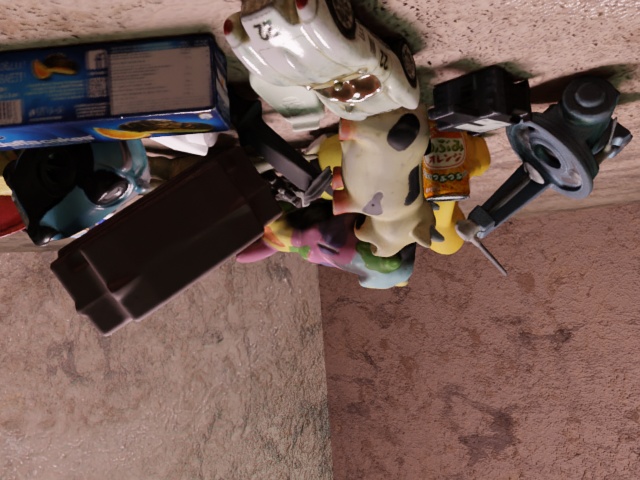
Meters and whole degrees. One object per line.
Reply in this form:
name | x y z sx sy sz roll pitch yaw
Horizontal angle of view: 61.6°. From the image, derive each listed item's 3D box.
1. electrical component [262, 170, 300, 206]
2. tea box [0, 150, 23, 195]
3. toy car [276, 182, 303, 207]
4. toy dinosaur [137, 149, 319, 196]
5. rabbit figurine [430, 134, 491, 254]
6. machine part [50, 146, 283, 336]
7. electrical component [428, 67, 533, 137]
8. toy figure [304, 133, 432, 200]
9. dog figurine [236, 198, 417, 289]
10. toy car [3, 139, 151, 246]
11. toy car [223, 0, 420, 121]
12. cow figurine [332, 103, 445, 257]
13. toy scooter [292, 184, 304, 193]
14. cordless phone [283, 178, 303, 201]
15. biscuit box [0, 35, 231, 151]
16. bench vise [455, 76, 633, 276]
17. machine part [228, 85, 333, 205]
electrical component | -0.072 -0.090 0.853 0.021 0.094 0.063 -47 168 -3
tea box | -0.302 -0.088 0.600 0.169 0.068 0.098 0 173 -39
toy car | -0.126 -0.062 0.939 0.202 0.089 0.053 3 -158 13
toy dinosaur | -0.169 -0.077 0.764 0.198 0.105 0.472 -13 -173 -27
rabbit figurine | 0.176 -0.065 0.760 0.122 0.173 0.162 -2 -178 22
machine part | -0.150 -0.007 0.529 0.201 0.087 0.201 -37 -166 -14
electrical component | 0.151 -0.136 0.535 0.119 0.047 0.075 -1 175 -40
toy figure | 0.051 -0.101 0.667 0.180 0.089 0.082 -4 171 44
dog figurine | -0.002 -0.002 0.730 0.219 0.108 0.192 -3 -153 -17
toy car | -0.221 -0.063 0.521 0.161 0.109 0.103 -38 166 25
toy car | 0.013 -0.130 0.396 0.074 0.056 0.201 -6 177 30
cow figurine | 0.076 -0.061 0.574 0.127 0.085 0.194 2 132 2
toy scooter | 0.005 -0.096 0.823 0.135 0.075 0.184 -4 175 -16
cordless phone | -0.088 -0.085 0.989 0.184 0.088 0.147 18 168 -25
biscuit box | -0.176 -0.112 0.423 0.203 0.059 0.063 -4 177 3
bench vise | 0.257 -0.079 0.636 0.240 0.129 0.223 -42 167 0
machine part | -0.048 -0.093 0.528 0.039 0.139 0.084 -49 -176 -15
